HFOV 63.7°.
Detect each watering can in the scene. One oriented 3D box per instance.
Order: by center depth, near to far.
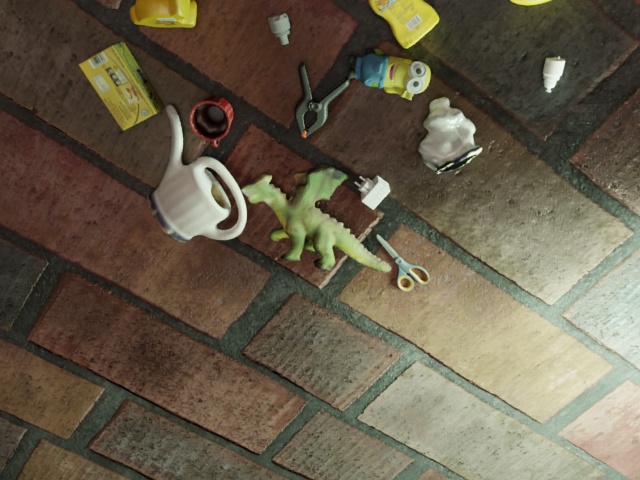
[{"bbox_3d":[-0.328,-0.135,1.258,0.222,0.105,0.345,-31,100,17],"label":"watering can"}]

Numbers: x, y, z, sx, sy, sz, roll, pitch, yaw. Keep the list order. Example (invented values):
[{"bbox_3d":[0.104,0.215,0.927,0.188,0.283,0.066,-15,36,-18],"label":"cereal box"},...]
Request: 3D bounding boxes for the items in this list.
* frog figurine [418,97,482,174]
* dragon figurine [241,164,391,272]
[{"bbox_3d":[0.288,-0.243,1.199,0.136,0.123,0.161,-30,77,25],"label":"frog figurine"},{"bbox_3d":[0.004,-0.065,1.285,0.410,0.124,0.239,11,109,-5],"label":"dragon figurine"}]
